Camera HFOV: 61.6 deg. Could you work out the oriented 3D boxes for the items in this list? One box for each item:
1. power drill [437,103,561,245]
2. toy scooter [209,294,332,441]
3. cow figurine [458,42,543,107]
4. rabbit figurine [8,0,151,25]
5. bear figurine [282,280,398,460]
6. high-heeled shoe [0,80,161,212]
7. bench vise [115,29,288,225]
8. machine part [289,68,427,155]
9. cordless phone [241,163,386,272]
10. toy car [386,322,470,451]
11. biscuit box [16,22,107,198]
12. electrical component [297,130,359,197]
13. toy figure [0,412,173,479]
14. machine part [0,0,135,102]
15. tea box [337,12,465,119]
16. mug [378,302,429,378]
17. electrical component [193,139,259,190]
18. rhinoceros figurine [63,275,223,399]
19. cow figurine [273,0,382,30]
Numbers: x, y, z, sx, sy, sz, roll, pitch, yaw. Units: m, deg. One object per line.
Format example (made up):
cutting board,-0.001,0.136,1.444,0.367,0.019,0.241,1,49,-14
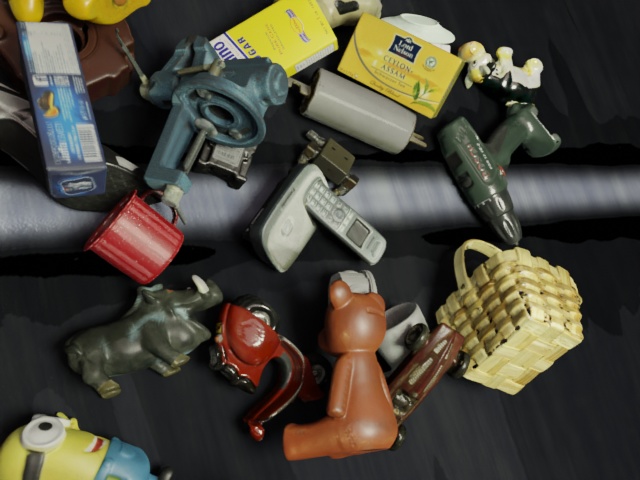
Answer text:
power drill,0.319,-0.129,0.925,0.207,0.086,0.232,-37,89,-19
toy scooter,-0.074,0.166,0.675,0.183,0.075,0.135,45,61,-17
cow figurine,0.321,-0.292,0.973,0.167,0.068,0.098,12,77,-18
rabbit figurine,-0.315,-0.331,0.650,0.173,0.122,0.162,33,72,3
bear figurine,0.026,0.159,0.658,0.120,0.132,0.196,21,52,-50
high-heeled shoe,-0.318,-0.120,0.677,0.248,0.086,0.145,17,37,-36
bench vise,-0.159,-0.149,0.663,0.224,0.128,0.240,11,66,15
machine part,0.059,-0.197,0.831,0.243,0.079,0.079,19,69,-15
cordless phone,-0.002,-0.002,0.752,0.184,0.089,0.146,39,65,-13
toy car,0.115,0.197,0.710,0.089,0.053,0.202,36,103,-10
biscuit box,-0.291,-0.146,0.602,0.059,0.063,0.203,-10,69,-29
electrical component,0.011,-0.112,0.808,0.102,0.045,0.078,33,35,-14
toy figure,-0.253,0.252,0.579,0.180,0.082,0.089,31,65,-15
machine part,-0.333,-0.257,0.698,0.179,0.056,0.179,6,74,-22
tea box,0.126,-0.269,0.833,0.170,0.098,0.068,29,21,11
mug,0.116,0.160,0.759,0.109,0.081,0.107,-33,96,-4
electrical component,-0.124,-0.138,0.757,0.075,0.048,0.119,24,70,-15
rhinoceros figurine,-0.203,0.111,0.647,0.190,0.073,0.112,-25,76,-24
cow figurine,0.013,-0.370,0.860,0.195,0.085,0.127,-16,76,-26
